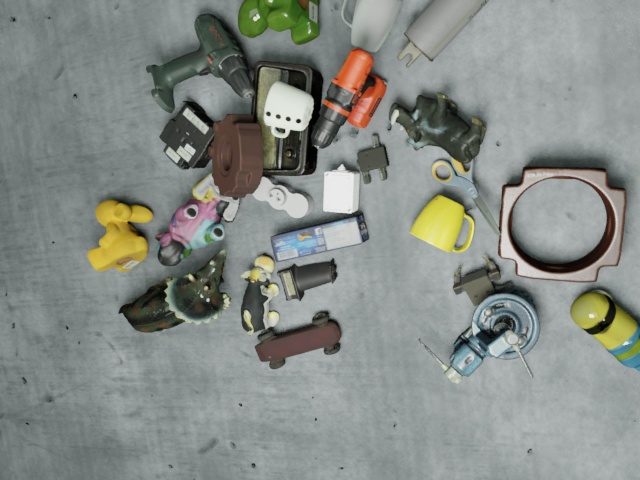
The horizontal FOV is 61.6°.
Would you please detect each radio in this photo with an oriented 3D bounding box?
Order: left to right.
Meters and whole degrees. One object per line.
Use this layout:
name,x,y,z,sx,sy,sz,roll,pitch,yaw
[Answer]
radio,-0.071,-0.245,1.113,0.131,0.073,0.229,8,102,18

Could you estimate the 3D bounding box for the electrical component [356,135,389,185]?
electrical component,0.105,-0.163,1.092,0.063,0.021,0.094,-10,96,21

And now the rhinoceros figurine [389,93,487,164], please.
rhinoceros figurine,0.219,-0.213,1.012,0.190,0.073,0.112,34,106,21

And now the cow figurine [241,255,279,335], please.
cow figurine,-0.141,0.121,1.187,0.068,0.098,0.167,5,101,25

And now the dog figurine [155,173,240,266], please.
dog figurine,-0.288,-0.035,1.211,0.108,0.191,0.219,37,142,-21

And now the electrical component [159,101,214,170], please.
electrical component,-0.290,-0.225,1.203,0.115,0.058,0.134,45,110,10

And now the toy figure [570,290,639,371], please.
toy figure,0.534,0.164,0.959,0.180,0.089,0.082,46,104,10

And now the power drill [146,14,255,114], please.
power drill,-0.253,-0.348,1.119,0.207,0.086,0.232,-27,69,18

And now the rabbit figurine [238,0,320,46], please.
rabbit figurine,-0.102,-0.467,1.069,0.170,0.121,0.159,-2,95,35

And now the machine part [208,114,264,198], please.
machine part,-0.174,-0.171,1.102,0.179,0.056,0.179,7,98,58

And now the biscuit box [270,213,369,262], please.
biscuit box,-0.002,-0.003,1.135,0.203,0.063,0.059,-12,95,21

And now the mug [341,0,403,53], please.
mug,0.090,-0.420,1.025,0.110,0.081,0.107,22,115,10

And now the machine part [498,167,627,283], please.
machine part,0.429,-0.031,0.967,0.202,0.087,0.200,4,100,20

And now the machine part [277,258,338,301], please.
machine part,-0.025,0.084,1.173,0.139,0.039,0.084,-20,84,23

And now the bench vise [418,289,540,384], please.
bench vise,0.309,0.180,0.973,0.224,0.240,0.129,-36,82,5

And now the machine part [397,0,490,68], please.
machine part,0.238,-0.413,0.975,0.243,0.079,0.079,-45,83,19

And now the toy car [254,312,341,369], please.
toy car,-0.048,0.224,1.195,0.202,0.053,0.089,-19,103,18

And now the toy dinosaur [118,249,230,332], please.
toy dinosaur,-0.353,0.151,1.217,0.405,0.192,0.131,-22,89,20

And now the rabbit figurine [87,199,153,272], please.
rabbit figurine,-0.483,-0.027,1.277,0.162,0.122,0.173,-38,66,28

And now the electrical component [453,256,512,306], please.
electrical component,0.312,0.081,1.051,0.102,0.045,0.078,-30,116,24
